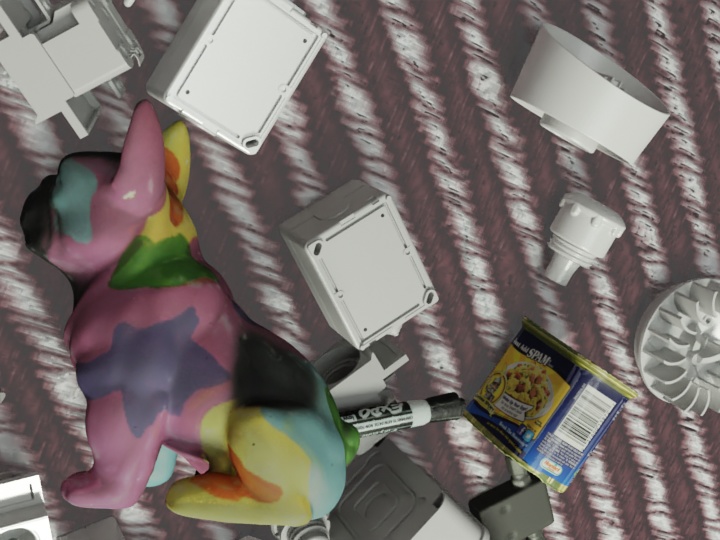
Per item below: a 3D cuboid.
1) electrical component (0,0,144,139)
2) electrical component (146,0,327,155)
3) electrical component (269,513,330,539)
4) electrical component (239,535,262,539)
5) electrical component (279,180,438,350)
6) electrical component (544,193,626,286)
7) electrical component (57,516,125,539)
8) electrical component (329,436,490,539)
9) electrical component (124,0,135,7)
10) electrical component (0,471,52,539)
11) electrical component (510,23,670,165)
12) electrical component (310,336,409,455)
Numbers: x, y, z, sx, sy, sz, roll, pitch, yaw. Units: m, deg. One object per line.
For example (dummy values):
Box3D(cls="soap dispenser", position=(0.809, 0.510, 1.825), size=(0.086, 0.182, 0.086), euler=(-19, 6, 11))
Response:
Box3D(cls="electrical component", position=(-0.154, -0.117, 0.568), size=(0.064, 0.042, 0.081), euler=(-26, 117, 11))
Box3D(cls="electrical component", position=(-0.068, -0.123, 0.605), size=(0.062, 0.061, 0.096), euler=(31, 92, -28))
Box3D(cls="electrical component", position=(-0.039, 0.162, 0.700), size=(0.040, 0.078, 0.040), euler=(-12, 125, -17))
Box3D(cls="electrical component", position=(-0.066, 0.217, 0.700), size=(0.051, 0.080, 0.080), euler=(43, 86, -23))
Box3D(cls="electrical component", position=(0.000, 0.000, 0.673), size=(0.062, 0.061, 0.096), euler=(-33, 116, -12))
Box3D(cls="electrical component", position=(0.150, -0.019, 0.745), size=(0.048, 0.048, 0.062), euler=(23, 102, -28))
Box3D(cls="electrical component", position=(-0.140, 0.199, 0.681), size=(0.076, 0.047, 0.083), euler=(-20, 112, -19))
Box3D(cls="electrical component", position=(0.027, 0.170, 0.708), size=(0.078, 0.113, 0.057), euler=(-46, 115, -5))
Box3D(cls="electrical component", position=(-0.112, -0.180, 0.578), size=(0.077, 0.044, 0.079), euler=(33, 91, -28))
Box3D(cls="electrical component", position=(-0.204, 0.154, 0.628), size=(0.042, 0.064, 0.081), euler=(-11, 109, -20))
Box3D(cls="electrical component", position=(0.148, -0.112, 0.688), size=(0.099, 0.099, 0.064), euler=(25, 100, -28))
Box3D(cls="electrical component", position=(-0.004, 0.082, 0.708), size=(0.081, 0.042, 0.063), euler=(-36, 120, -10))
